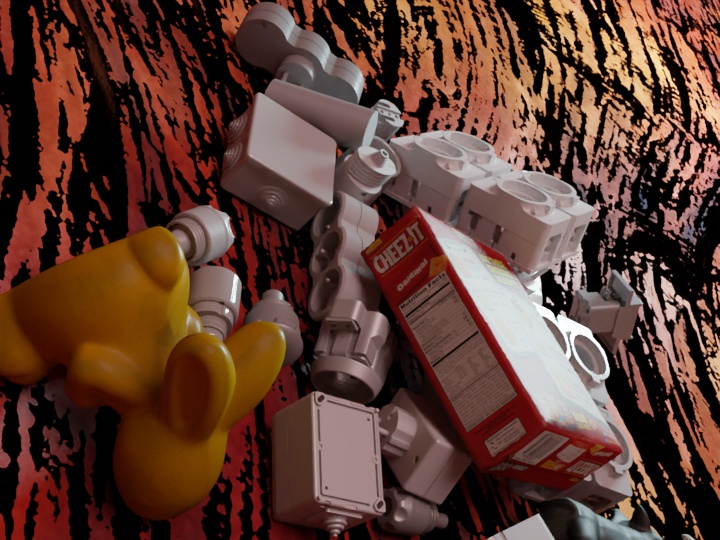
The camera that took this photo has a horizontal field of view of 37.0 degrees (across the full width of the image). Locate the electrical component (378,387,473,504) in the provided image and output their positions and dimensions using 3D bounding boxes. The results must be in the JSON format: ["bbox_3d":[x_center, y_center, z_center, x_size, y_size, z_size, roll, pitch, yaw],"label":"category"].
[{"bbox_3d":[0.032,0.126,0.820,0.076,0.047,0.083,28,12,-27],"label":"electrical component"}]

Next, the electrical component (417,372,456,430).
[{"bbox_3d":[0.068,0.111,0.903,0.045,0.045,0.055,42,36,-10],"label":"electrical component"}]

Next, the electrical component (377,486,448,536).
[{"bbox_3d":[0.042,0.185,0.816,0.061,0.035,0.035,23,43,-36],"label":"electrical component"}]

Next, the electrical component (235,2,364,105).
[{"bbox_3d":[-0.060,-0.192,1.040,0.138,0.052,0.073,36,37,-18],"label":"electrical component"}]

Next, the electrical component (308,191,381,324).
[{"bbox_3d":[0.000,0.000,0.926,0.074,0.052,0.138,28,41,-27],"label":"electrical component"}]

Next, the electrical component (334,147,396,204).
[{"bbox_3d":[-0.003,-0.081,0.974,0.043,0.081,0.043,28,40,-27],"label":"electrical component"}]

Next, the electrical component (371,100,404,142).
[{"bbox_3d":[0.016,-0.144,1.083,0.040,0.046,0.040,28,40,-27],"label":"electrical component"}]

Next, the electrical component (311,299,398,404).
[{"bbox_3d":[-0.006,0.069,0.845,0.078,0.058,0.057,62,37,-47],"label":"electrical component"}]

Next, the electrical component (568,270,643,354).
[{"bbox_3d":[0.260,0.046,1.146,0.064,0.081,0.042,-4,32,-18],"label":"electrical component"}]

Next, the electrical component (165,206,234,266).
[{"bbox_3d":[-0.129,-0.024,0.818,0.043,0.043,0.062,54,36,7],"label":"electrical component"}]

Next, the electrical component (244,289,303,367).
[{"bbox_3d":[-0.068,0.041,0.824,0.048,0.048,0.062,30,33,-25],"label":"electrical component"}]

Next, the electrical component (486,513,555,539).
[{"bbox_3d":[0.088,0.228,0.757,0.078,0.113,0.057,-7,60,-50],"label":"electrical component"}]

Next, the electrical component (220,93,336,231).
[{"bbox_3d":[-0.071,-0.093,0.939,0.100,0.048,0.099,30,39,-25],"label":"electrical component"}]

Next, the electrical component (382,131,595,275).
[{"bbox_3d":[0.122,-0.075,1.049,0.186,0.060,0.105,31,27,26],"label":"electrical component"}]

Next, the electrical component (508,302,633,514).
[{"bbox_3d":[0.184,0.124,1.002,0.105,0.060,0.186,24,42,-31],"label":"electrical component"}]

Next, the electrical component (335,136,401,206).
[{"bbox_3d":[0.006,-0.096,1.026,0.055,0.047,0.055,28,40,-27],"label":"electrical component"}]

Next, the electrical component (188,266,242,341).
[{"bbox_3d":[-0.109,0.033,0.789,0.040,0.040,0.078,29,40,-26],"label":"electrical component"}]

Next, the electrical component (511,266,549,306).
[{"bbox_3d":[0.149,0.014,1.049,0.077,0.079,0.043,23,45,-33],"label":"electrical component"}]

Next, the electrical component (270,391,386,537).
[{"bbox_3d":[-0.026,0.144,0.764,0.062,0.061,0.096,20,52,-35],"label":"electrical component"}]
